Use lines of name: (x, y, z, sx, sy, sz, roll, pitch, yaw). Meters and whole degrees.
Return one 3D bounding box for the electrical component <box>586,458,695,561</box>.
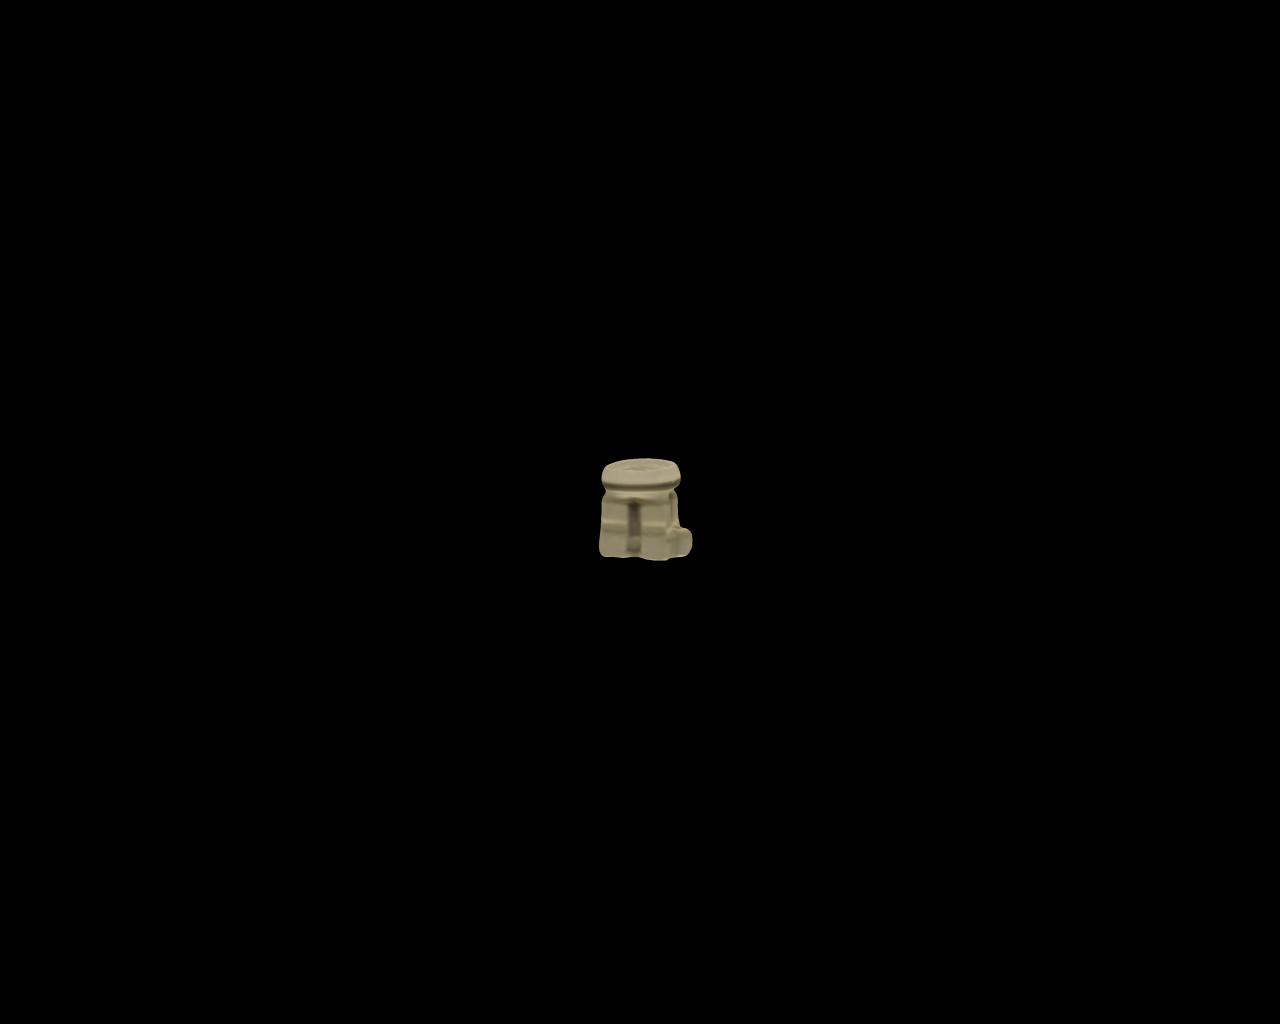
electrical component: (0.001, -0.003, 0.650, 0.066, 0.055, 0.048, 2, 12, 12)
